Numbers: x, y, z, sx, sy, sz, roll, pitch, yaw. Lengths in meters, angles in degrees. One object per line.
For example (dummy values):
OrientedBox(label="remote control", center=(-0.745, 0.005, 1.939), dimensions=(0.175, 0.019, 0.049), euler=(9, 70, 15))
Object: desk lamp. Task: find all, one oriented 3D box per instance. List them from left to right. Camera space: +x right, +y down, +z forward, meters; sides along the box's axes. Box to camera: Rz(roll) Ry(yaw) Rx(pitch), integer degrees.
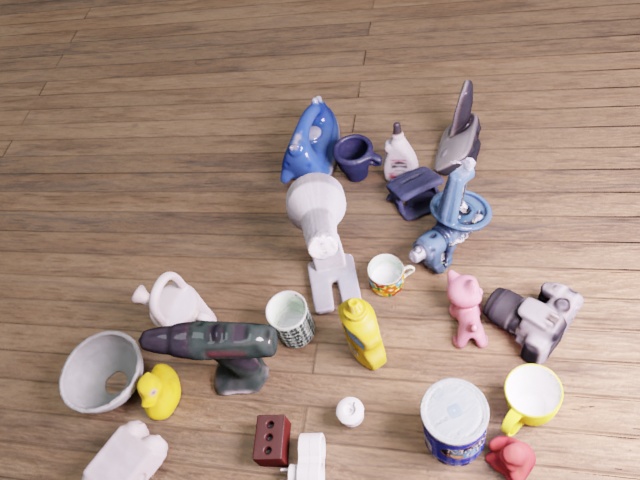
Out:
OrientedBox(label="desk lamp", center=(0.010, 0.004, 1.121), dimensions=(0.118, 0.214, 0.203), euler=(-14, 54, 3))

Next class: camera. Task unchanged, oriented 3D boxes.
OrientedBox(label="camera", center=(0.375, 0.126, 1.025), dimensions=(0.136, 0.101, 0.143), euler=(32, 68, 29))

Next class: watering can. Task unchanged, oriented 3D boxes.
OrientedBox(label="watering can", center=(-0.285, 0.134, 1.111), dimensions=(0.172, 0.194, 0.101), euler=(-5, 55, 9))

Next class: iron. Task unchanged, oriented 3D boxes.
OrientedBox(label="iron", center=(-0.019, -0.254, 1.348), dimensions=(0.118, 0.142, 0.258), euler=(7, 58, 18))

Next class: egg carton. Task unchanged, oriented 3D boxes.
OrientedBox(label="egg carton", center=(-0.346, 0.404, 1.018), dimensions=(0.107, 0.069, 0.150), euler=(25, 65, 26))

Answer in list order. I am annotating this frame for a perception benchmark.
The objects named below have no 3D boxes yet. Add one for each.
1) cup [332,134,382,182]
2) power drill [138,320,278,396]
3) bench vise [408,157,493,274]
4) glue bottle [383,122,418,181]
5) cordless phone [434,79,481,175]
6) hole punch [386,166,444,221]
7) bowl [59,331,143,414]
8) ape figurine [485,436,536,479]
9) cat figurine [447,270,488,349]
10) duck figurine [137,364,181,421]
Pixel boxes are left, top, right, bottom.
OrientedBox(label="cup", center=(0.092, -0.174, 1.298), dimensions=(0.117, 0.095, 0.092), euler=(20, 63, 24))
OrientedBox(label="power drill", center=(-0.179, 0.208, 1.028), dimensions=(0.229, 0.209, 0.075), euler=(-8, 55, 8))
OrientedBox(label="bench vise", center=(0.256, -0.041, 1.093), dimensions=(0.121, 0.220, 0.208), euler=(19, 62, 24))
OrientedBox(label="glue bottle", center=(0.171, -0.192, 1.243), dimensions=(0.078, 0.173, 0.037), euler=(-2, 56, 12))
OrientedBox(label="cordless phone", center=(0.299, -0.241, 1.240), dimensions=(0.094, 0.185, 0.147), euler=(7, 58, 17))
OrientedBox(label="hole punch", center=(0.201, -0.112, 1.233), dimensions=(0.108, 0.091, 0.101), euler=(-26, 55, -5))
OrientedBox(label="bowl", center=(-0.415, 0.268, 1.123), dimensions=(0.167, 0.075, 0.167), euler=(-6, 55, 9))
OrientedBox(label="ape figurine", center=(0.303, 0.342, 0.900), dimensions=(0.076, 0.092, 0.077), euler=(-9, 55, 7))
OrientedBox(label="cat figurine", center=(0.268, 0.119, 1.044), dimensions=(0.067, 0.118, 0.127), euler=(-8, 55, 7))
OrientedBox(label="duck figurine", center=(-0.313, 0.279, 1.085), dimensions=(0.077, 0.086, 0.104), euler=(-7, 55, 8))
